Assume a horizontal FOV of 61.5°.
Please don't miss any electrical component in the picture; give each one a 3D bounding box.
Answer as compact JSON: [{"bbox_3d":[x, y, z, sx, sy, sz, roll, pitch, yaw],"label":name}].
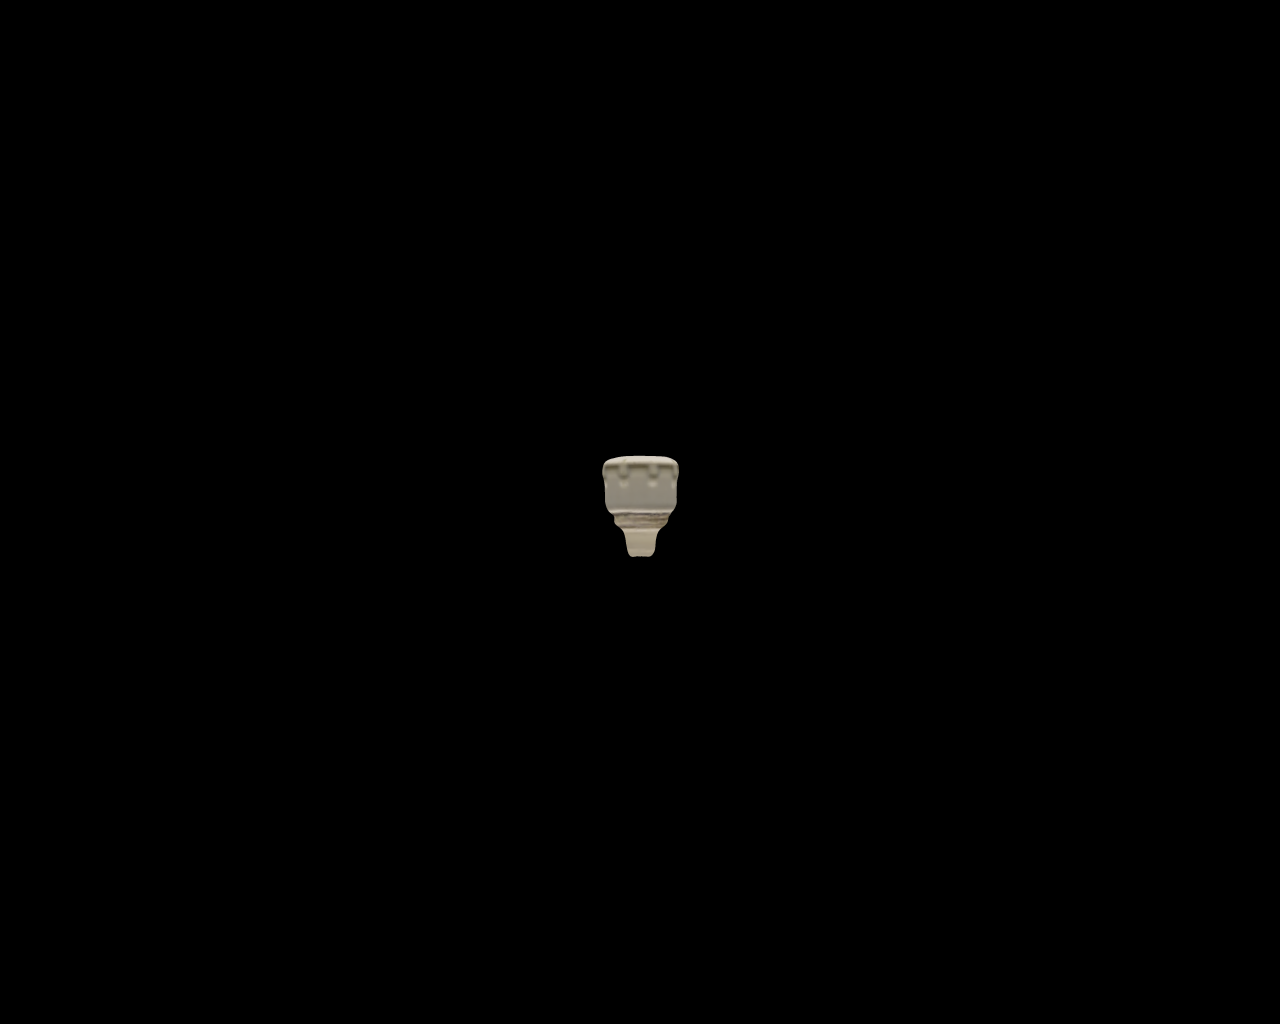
[{"bbox_3d":[0.001,-0.003,0.650,0.048,0.062,0.048,0,0,0],"label":"electrical component"}]
